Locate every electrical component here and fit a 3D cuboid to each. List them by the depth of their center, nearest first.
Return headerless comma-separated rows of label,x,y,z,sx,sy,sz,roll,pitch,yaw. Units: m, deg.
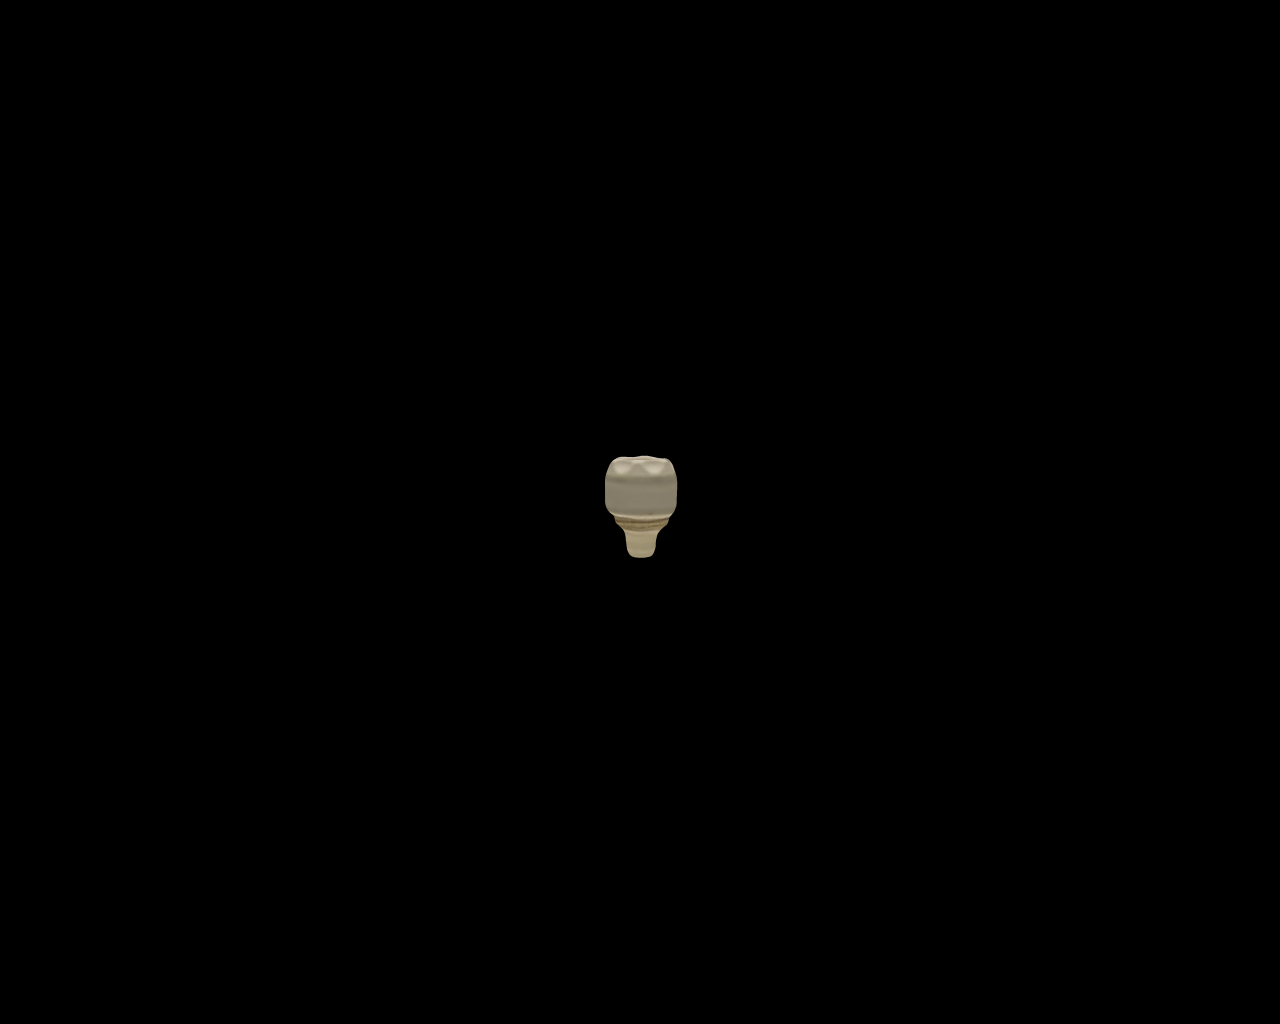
electrical component,0.001,-0.003,0.650,0.043,0.062,0.043,0,7,0
